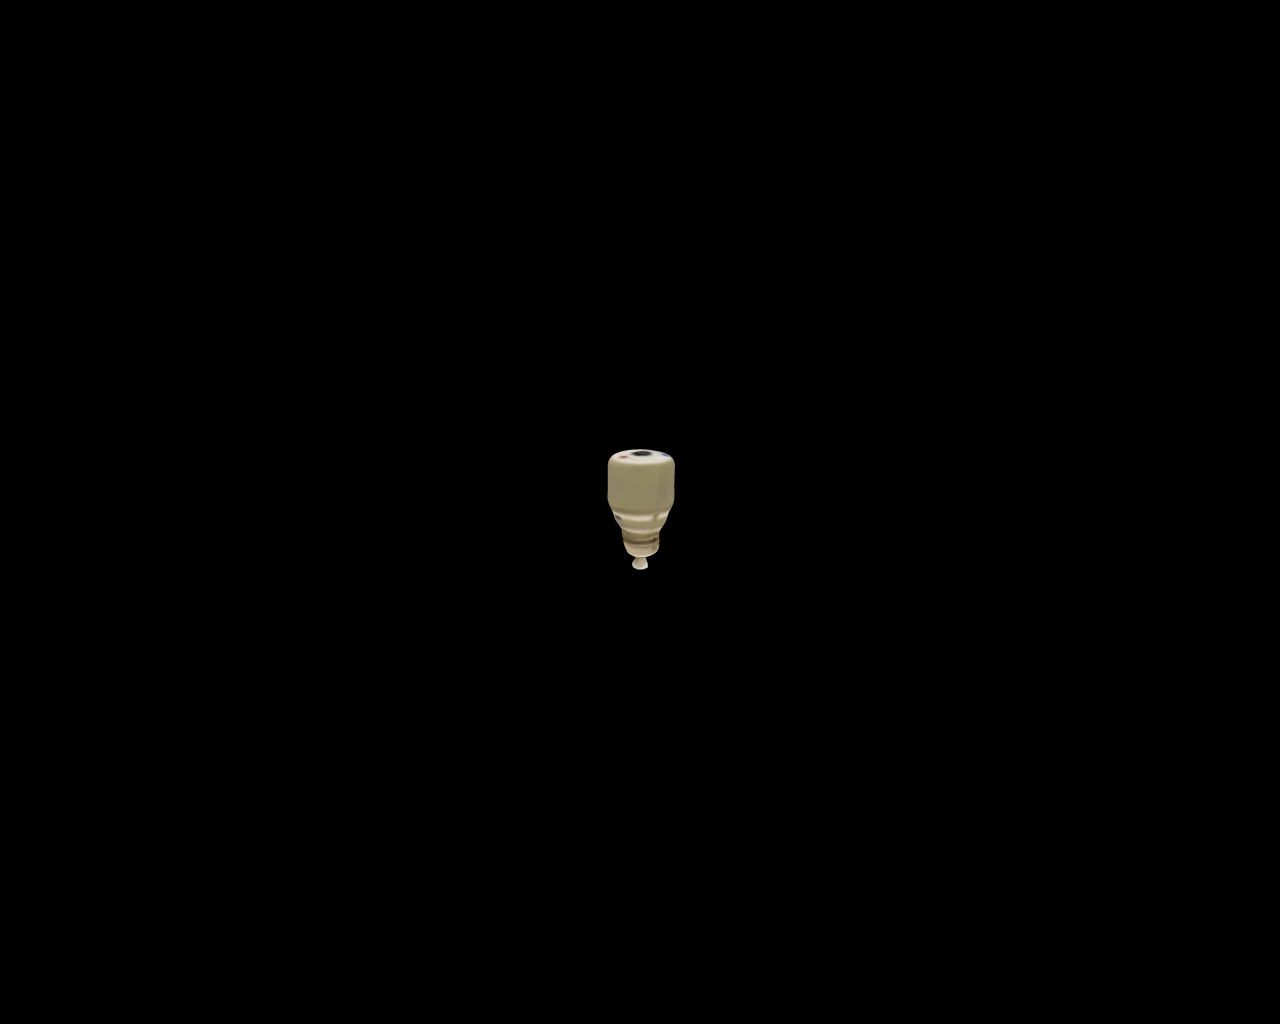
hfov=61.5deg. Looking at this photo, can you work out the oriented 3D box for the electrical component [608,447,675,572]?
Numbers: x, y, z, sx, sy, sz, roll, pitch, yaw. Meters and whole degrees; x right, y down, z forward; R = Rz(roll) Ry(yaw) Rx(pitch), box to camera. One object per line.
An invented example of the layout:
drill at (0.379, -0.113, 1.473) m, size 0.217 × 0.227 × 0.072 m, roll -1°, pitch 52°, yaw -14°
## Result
electrical component at (0.001, -0.003, 0.650) m, size 0.040 × 0.078 × 0.040 m, roll 0°, pitch 17°, yaw 0°
